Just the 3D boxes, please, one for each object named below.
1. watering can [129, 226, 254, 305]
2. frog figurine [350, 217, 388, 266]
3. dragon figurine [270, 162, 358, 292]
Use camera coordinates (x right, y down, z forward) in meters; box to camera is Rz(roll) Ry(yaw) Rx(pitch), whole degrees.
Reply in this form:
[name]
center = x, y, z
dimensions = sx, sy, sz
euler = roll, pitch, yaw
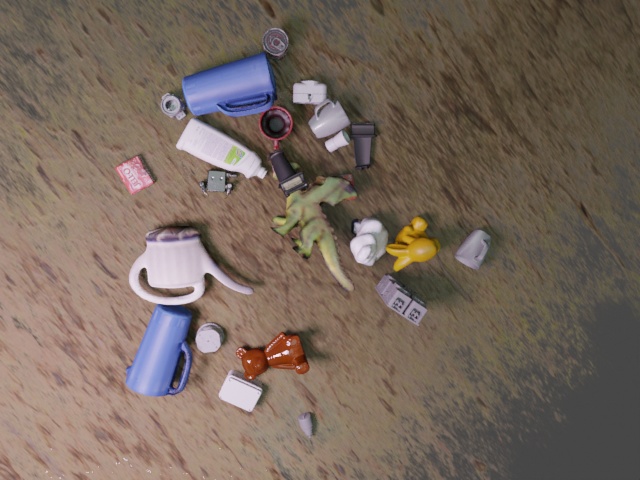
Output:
[watering can]
center = -0.366, 0.069, 1.461
dimensions = 0.348, 0.104, 0.223
euler = -3, 97, -4
[frog figurine]
center = 0.144, 0.007, 1.464
dimensions = 0.122, 0.160, 0.137
euler = 15, 97, -8
[dragon figurine]
center = 0.004, -0.072, 1.434
dimensions = 0.413, 0.121, 0.242
euler = 39, 92, 13
